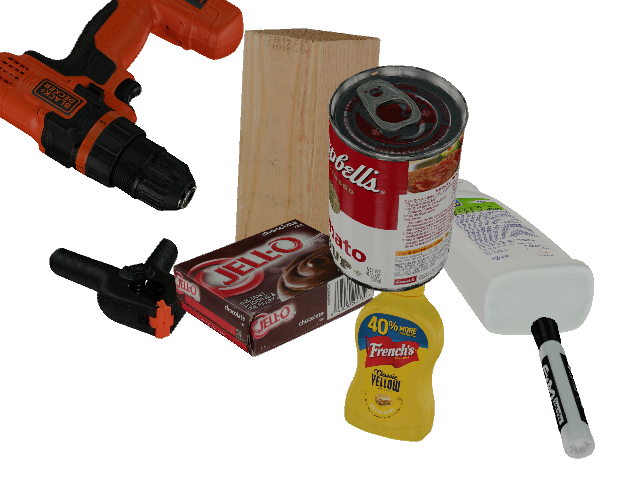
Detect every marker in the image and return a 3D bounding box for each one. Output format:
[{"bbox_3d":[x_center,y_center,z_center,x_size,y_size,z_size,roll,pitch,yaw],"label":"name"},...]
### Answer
[{"bbox_3d":[0.158,0.093,0.706,0.020,0.020,0.121,0,36,-1],"label":"marker"}]

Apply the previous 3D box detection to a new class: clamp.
[{"bbox_3d":[-0.157,0.037,0.952,0.120,0.039,0.172,-16,31,-30],"label":"clamp"}]

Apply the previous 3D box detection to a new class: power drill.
[{"bbox_3d":[-0.138,-0.124,0.815,0.184,0.187,0.057,32,-34,6],"label":"power drill"}]

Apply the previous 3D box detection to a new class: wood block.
[{"bbox_3d":[-0.014,-0.083,0.968,0.090,0.206,0.090,16,20,36],"label":"wood block"}]

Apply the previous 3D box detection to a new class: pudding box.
[{"bbox_3d":[-0.031,0.030,0.742,0.113,0.039,0.090,-20,34,-36],"label":"pudding box"}]

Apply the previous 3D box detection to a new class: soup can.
[{"bbox_3d":[0.038,-0.030,0.554,0.068,0.068,0.102,0,-42,0],"label":"soup can"}]

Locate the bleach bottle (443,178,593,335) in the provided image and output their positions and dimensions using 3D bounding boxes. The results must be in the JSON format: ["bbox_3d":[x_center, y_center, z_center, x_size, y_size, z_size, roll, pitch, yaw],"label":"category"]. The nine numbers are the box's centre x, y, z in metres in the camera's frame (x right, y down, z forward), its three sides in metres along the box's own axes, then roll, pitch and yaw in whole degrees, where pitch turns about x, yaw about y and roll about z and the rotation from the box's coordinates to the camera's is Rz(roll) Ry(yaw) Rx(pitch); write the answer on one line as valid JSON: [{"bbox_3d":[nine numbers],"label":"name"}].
[{"bbox_3d":[0.156,-0.002,0.999,0.102,0.068,0.251,-3,26,-12],"label":"bleach bottle"}]

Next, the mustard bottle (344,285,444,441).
[{"bbox_3d":[0.083,0.114,1.149,0.096,0.192,0.058,12,14,24],"label":"mustard bottle"}]
